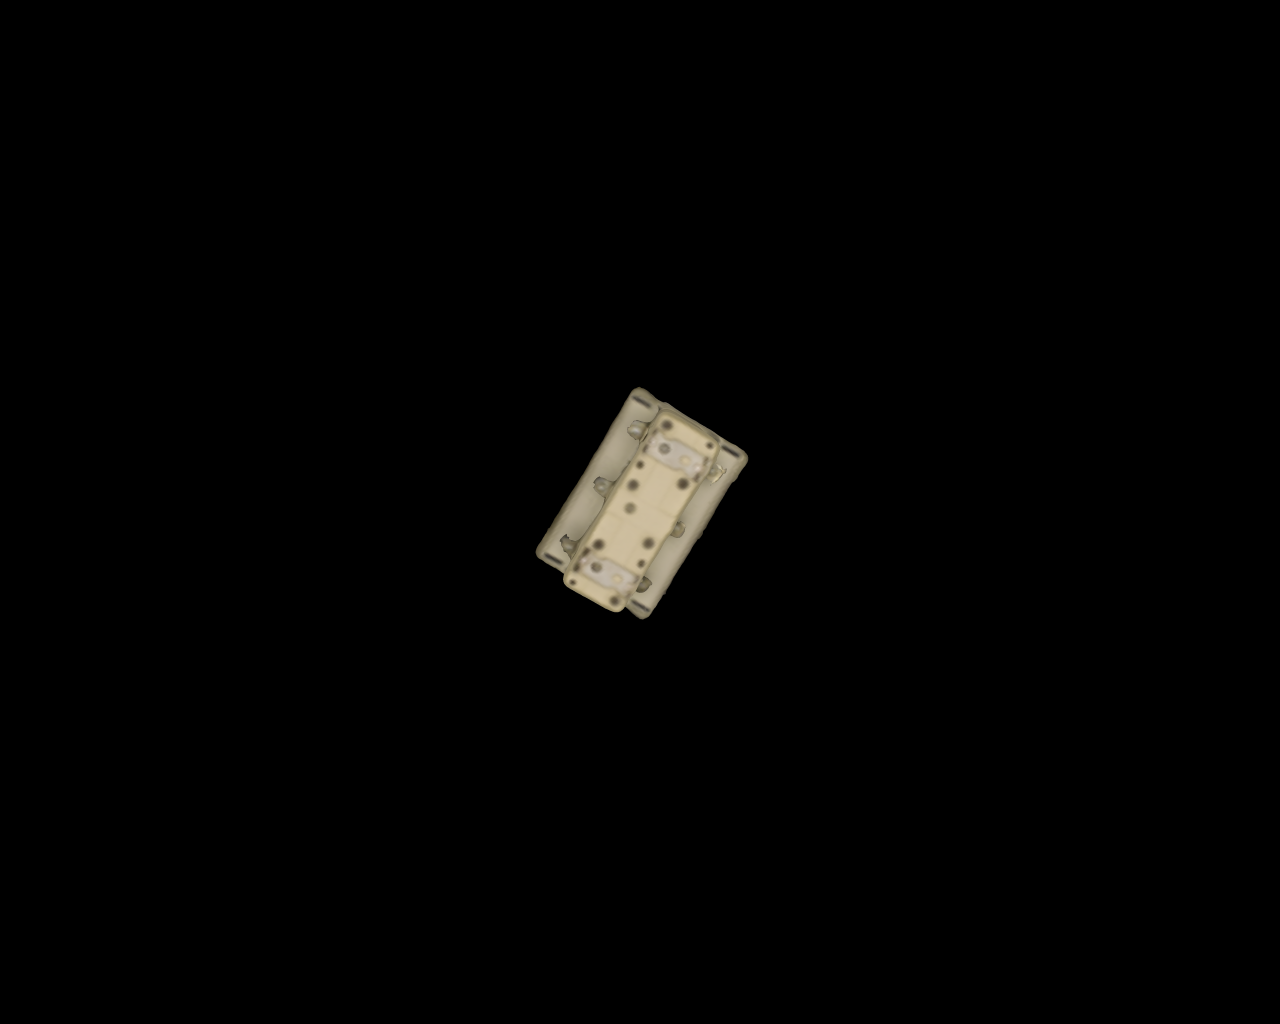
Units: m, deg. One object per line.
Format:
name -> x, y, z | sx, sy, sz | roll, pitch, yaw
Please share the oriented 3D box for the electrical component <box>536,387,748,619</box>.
electrical component -> 0.001, -0.003, 0.650 | 0.079, 0.121, 0.063 | 31, 8, -5
